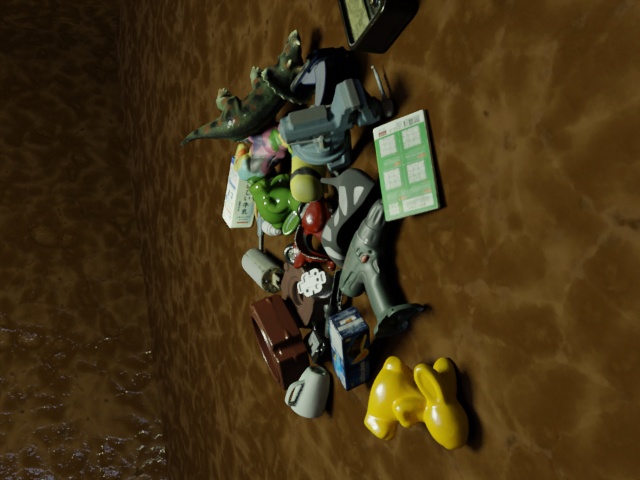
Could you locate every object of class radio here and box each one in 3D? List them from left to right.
[{"bbox_3d":[0.093,-0.481,1.006,0.131,0.073,0.229,-35,64,56],"label":"radio"}]

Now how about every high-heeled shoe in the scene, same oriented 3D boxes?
[{"bbox_3d":[0.073,-0.033,1.085,0.145,0.086,0.248,15,132,41],"label":"high-heeled shoe"}]

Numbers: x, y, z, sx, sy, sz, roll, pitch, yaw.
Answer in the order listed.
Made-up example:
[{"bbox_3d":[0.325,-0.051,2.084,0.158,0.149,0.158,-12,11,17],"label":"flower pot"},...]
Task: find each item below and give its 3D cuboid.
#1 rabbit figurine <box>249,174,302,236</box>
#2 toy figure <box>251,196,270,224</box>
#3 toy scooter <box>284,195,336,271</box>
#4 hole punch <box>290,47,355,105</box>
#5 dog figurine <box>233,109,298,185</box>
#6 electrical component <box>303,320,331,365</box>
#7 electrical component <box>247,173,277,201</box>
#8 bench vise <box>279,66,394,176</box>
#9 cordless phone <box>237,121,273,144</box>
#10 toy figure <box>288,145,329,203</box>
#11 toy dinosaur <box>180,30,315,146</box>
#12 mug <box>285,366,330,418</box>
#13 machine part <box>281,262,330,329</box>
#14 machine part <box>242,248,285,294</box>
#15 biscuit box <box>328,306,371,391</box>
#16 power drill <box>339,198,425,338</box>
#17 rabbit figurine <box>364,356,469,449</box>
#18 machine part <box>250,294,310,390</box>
[{"bbox_3d":[-0.074,-0.089,1.300,0.170,0.121,0.159,-10,88,45],"label":"rabbit figurine"},{"bbox_3d":[-0.146,-0.101,1.472,0.155,0.064,0.057,60,179,45],"label":"toy figure"},{"bbox_3d":[-0.002,-0.004,1.216,0.135,0.075,0.183,31,109,31],"label":"toy scooter"},{"bbox_3d":[0.018,-0.328,1.107,0.092,0.142,0.115,51,131,14],"label":"hole punch"},{"bbox_3d":[-0.107,-0.227,1.327,0.219,0.108,0.191,7,73,54],"label":"dog figurine"},{"bbox_3d":[-0.004,0.253,1.276,0.075,0.048,0.119,64,141,35],"label":"electrical component"},{"bbox_3d":[-0.144,-0.138,1.432,0.078,0.102,0.045,28,151,38],"label":"electrical component"},{"bbox_3d":[0.037,-0.209,1.067,0.240,0.224,0.129,76,169,-64],"label":"bench vise"},{"bbox_3d":[-0.234,-0.307,1.479,0.147,0.184,0.088,24,118,57],"label":"cordless phone"},{"bbox_3d":[-0.029,-0.167,1.181,0.082,0.089,0.180,-4,72,23],"label":"toy figure"},{"bbox_3d":[-0.168,-0.312,1.289,0.405,0.131,0.192,-40,30,9],"label":"toy dinosaur"},{"bbox_3d":[-0.028,0.354,1.277,0.081,0.109,0.107,35,110,60],"label":"mug"},{"bbox_3d":[-0.039,0.129,1.314,0.179,0.056,0.179,15,107,58],"label":"machine part"},{"bbox_3d":[-0.156,0.083,1.478,0.243,0.079,0.079,30,119,59],"label":"machine part"},{"bbox_3d":[0.062,0.221,1.075,0.059,0.063,0.202,55,161,40],"label":"biscuit box"},{"bbox_3d":[0.114,0.065,1.022,0.207,0.086,0.232,61,143,31],"label":"power drill"},{"bbox_3d":[0.183,0.279,0.922,0.173,0.122,0.162,26,106,41],"label":"rabbit figurine"},{"bbox_3d":[-0.102,0.254,1.342,0.202,0.087,0.200,54,158,40],"label":"machine part"}]
